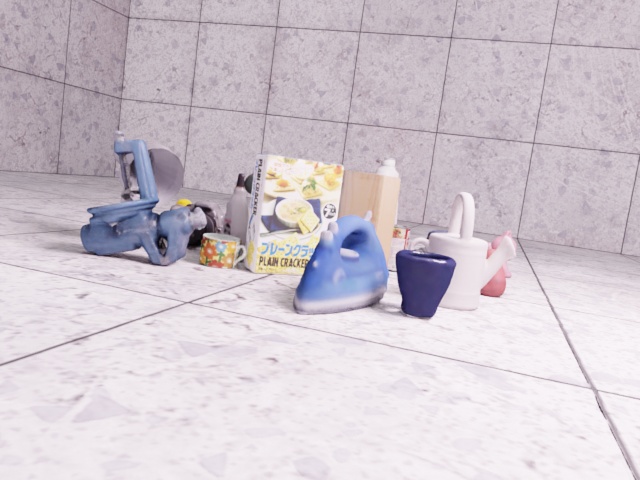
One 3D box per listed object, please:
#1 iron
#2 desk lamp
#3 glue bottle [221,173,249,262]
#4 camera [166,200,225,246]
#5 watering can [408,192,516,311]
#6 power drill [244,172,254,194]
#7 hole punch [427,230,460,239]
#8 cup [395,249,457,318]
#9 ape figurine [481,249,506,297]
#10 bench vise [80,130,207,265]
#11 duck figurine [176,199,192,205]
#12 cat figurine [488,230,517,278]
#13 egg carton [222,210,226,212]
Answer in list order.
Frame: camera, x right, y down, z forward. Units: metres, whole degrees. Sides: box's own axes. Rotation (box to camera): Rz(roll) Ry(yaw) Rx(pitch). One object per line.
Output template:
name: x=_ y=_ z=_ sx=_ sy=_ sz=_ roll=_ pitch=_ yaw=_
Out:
iron: x=0.033 y=0.025 z=0.885 sx=0.118 sy=0.141 sz=0.259 roll=10 pitch=7 yaw=21
desk lamp: x=-0.372 y=-0.097 z=1.156 sx=0.118 sy=0.213 sz=0.202 roll=2 pitch=9 yaw=-42
glue bottle: x=-0.167 y=-0.047 z=1.142 sx=0.037 sy=0.173 sz=0.077 roll=3 pitch=8 yaw=-34
camera: x=-0.276 y=-0.038 z=1.256 sx=0.143 sy=0.101 sz=0.137 roll=8 pitch=6 yaw=7
watering can: x=0.243 y=0.016 z=0.985 sx=0.173 sy=0.194 sz=0.100 roll=5 pitch=7 yaw=-21
power drill: x=-0.118 y=-0.102 z=1.525 sx=0.075 sy=0.208 sz=0.230 roll=11 pitch=7 yaw=30
hole punch: x=0.334 y=0.017 z=1.544 sx=0.108 sy=0.091 sz=0.101 roll=8 pitch=6 yaw=4
cup: x=0.148 y=0.066 z=0.874 sx=0.092 sy=0.095 sz=0.117 roll=5 pitch=7 yaw=-22
ape figurine: x=0.336 y=0.063 z=1.138 sx=0.078 sy=0.092 sz=0.076 roll=5 pitch=7 yaw=-20
bench vise: x=-0.303 y=-0.074 z=1.005 sx=0.208 sy=0.220 sz=0.121 roll=6 pitch=7 yaw=-17
duck figurine: x=-0.344 y=-0.059 z=1.428 sx=0.077 sy=0.086 sz=0.104 roll=8 pitch=6 yaw=0
cat figurine: x=0.445 y=0.032 z=1.427 sx=0.128 sy=0.118 sz=0.067 roll=1 pitch=9 yaw=-44
egg carton: x=-0.234 y=-0.037 z=1.437 sx=0.107 sy=0.069 sz=0.151 roll=13 pitch=9 yaw=41
